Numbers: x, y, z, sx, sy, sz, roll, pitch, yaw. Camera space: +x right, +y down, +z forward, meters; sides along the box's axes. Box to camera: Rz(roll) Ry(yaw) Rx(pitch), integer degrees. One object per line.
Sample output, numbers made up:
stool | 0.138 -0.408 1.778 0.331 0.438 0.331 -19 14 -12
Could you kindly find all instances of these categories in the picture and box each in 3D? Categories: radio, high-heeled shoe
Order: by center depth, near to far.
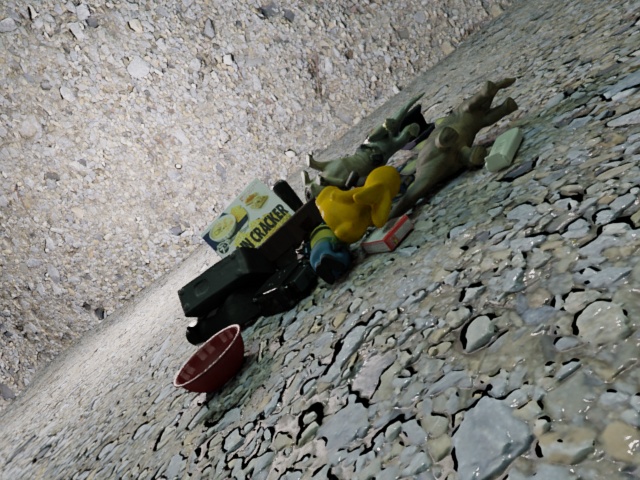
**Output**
high-heeled shoe | -0.202 0.181 1.255 0.249 0.086 0.145 -21 -18 0
radio | -0.218 0.103 1.264 0.229 0.073 0.131 -35 -23 22

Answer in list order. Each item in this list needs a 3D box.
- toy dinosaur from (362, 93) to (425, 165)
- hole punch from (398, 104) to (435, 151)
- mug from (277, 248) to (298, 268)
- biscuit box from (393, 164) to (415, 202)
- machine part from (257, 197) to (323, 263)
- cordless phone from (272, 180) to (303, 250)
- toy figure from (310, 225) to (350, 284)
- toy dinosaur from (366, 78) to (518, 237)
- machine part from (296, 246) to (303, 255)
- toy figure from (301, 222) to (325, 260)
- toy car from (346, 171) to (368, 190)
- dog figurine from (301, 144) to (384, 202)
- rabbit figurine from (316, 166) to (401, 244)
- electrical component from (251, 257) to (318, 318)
toy dinosaur | 0.154 -0.249 1.516 0.405 0.131 0.192 -50 21 -25
hole punch | 0.288 -0.324 1.614 0.142 0.092 0.115 -44 -15 -14
mug | -0.104 0.054 1.354 0.109 0.081 0.107 -39 3 4
biscuit box | 0.138 -0.113 1.298 0.203 0.059 0.063 -24 19 47
machine part | -0.061 -0.022 1.221 0.179 0.056 0.179 -42 5 5
cordless phone | -0.095 -0.063 1.472 0.147 0.184 0.089 -29 10 34
toy figure | 0.019 0.022 1.088 0.082 0.089 0.180 -29 12 13
toy dinosaur | 0.263 -0.183 1.129 0.471 0.105 0.198 -47 7 -15
machine part | -0.007 -0.008 1.387 0.139 0.039 0.084 -44 6 -18
toy figure | -0.001 -0.004 1.296 0.154 0.064 0.057 -54 -16 -38
toy car | 0.089 -0.099 1.227 0.053 0.089 0.202 -62 2 -16
dog figurine | 0.062 -0.150 1.352 0.190 0.121 0.172 -11 -24 -20
rabbit figurine | 0.087 -0.081 1.056 0.173 0.122 0.162 -40 10 6
electrical component | -0.068 0.097 1.139 0.134 0.058 0.115 -26 19 44
